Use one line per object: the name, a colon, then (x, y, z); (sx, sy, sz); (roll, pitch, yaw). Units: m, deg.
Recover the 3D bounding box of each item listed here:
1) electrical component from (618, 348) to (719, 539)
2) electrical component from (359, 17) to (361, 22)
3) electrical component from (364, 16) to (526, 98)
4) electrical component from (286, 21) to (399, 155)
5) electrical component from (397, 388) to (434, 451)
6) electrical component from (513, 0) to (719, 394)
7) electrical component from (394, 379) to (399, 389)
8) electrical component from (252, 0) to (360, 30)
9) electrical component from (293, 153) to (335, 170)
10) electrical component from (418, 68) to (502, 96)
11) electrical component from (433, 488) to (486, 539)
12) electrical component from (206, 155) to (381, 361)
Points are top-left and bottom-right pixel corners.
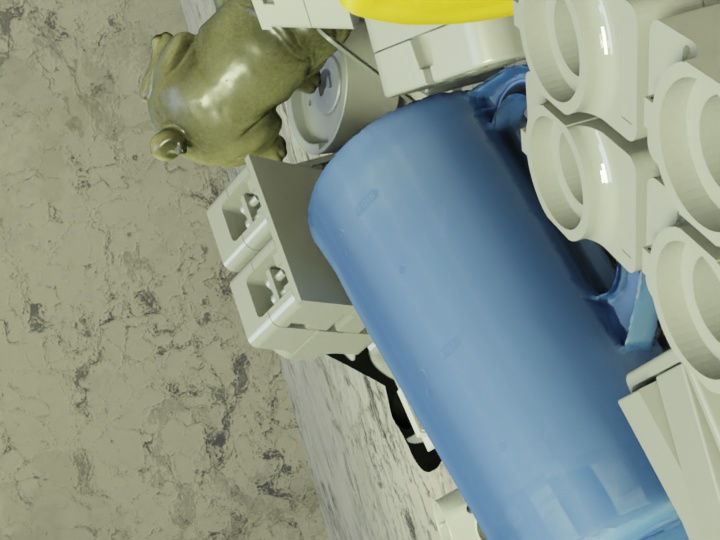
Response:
electrical component: (0.138, 0.057, 0.391); (0.061, 0.061, 0.096); (108, 144, -73)
electrical component: (-0.028, -0.189, 0.895); (0.043, 0.062, 0.043); (164, 90, -80)
electrical component: (0.048, -0.126, 0.537); (0.095, 0.054, 0.059); (-6, 101, 56)
electrical component: (-0.009, -0.143, 0.840); (0.108, 0.060, 0.108); (7, 97, 62)
electrical component: (0.074, 0.094, 0.770); (0.063, 0.081, 0.042); (-61, 39, 34)
electrical component: (0.114, -0.043, 0.363); (0.186, 0.060, 0.105); (-120, 17, -54)
electrical component: (0.048, 0.047, 0.856); (0.078, 0.063, 0.121); (88, 162, -56)
electrical component: (-0.015, -0.213, 0.577); (0.089, 0.062, 0.150); (71, -151, -55)
electrical component: (-0.004, -0.058, 0.850); (0.186, 0.105, 0.060); (175, 79, -80)
electrical component: (0.041, -0.149, 0.627); (0.083, 0.047, 0.075); (-131, 26, -67)
electrical component: (0.091, 0.156, 0.761); (0.044, 0.077, 0.079); (-161, 56, -78)
electrical component: (0.000, 0.000, 0.699); (0.060, 0.186, 0.105); (-43, 55, 34)
